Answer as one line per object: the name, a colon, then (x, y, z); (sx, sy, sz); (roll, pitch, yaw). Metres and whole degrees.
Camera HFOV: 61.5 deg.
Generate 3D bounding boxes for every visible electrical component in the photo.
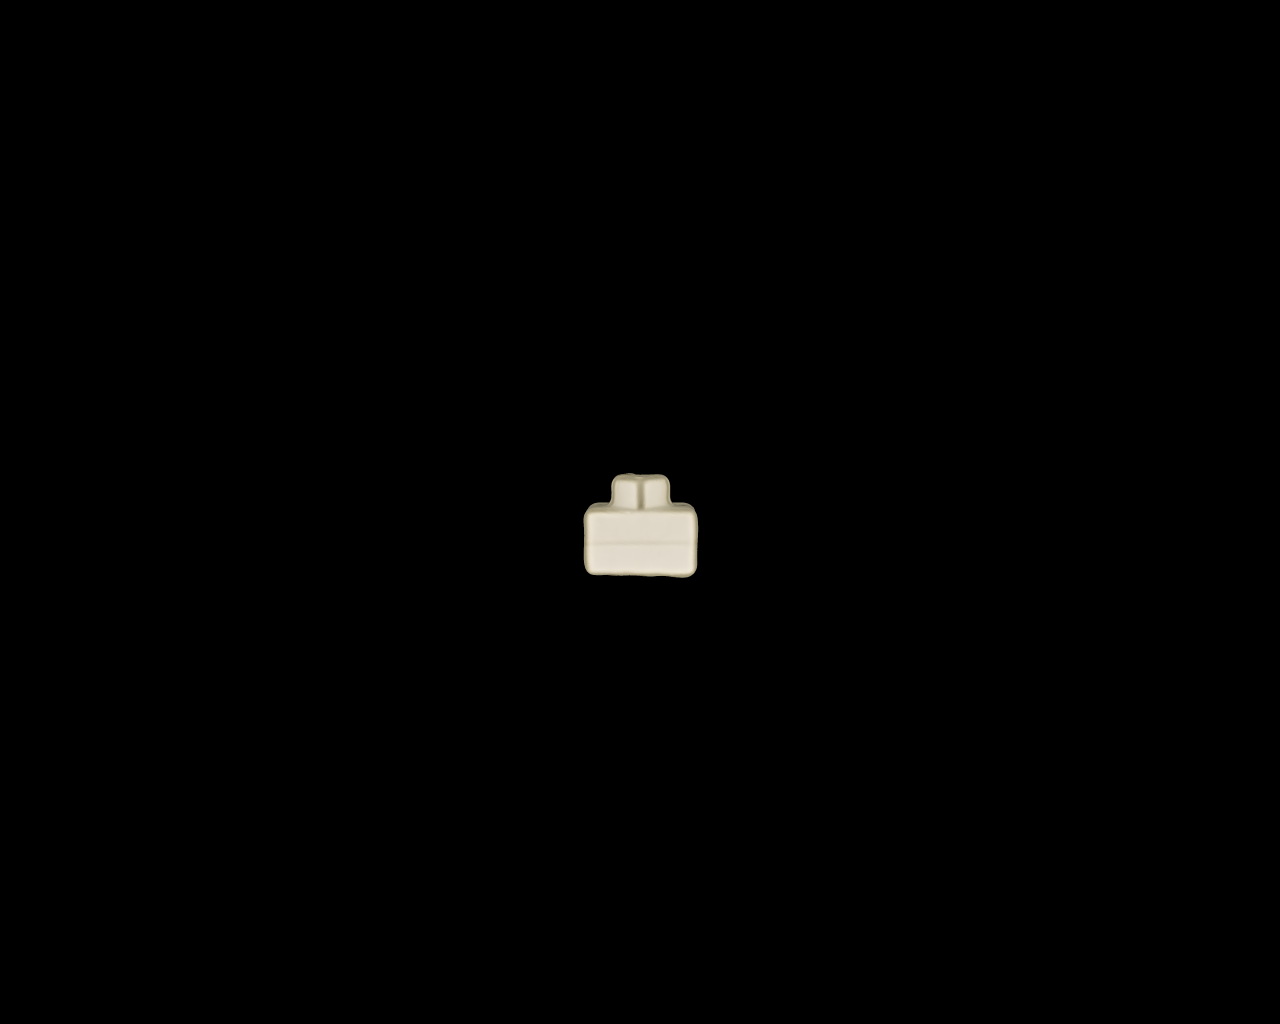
electrical component: (0.001, -0.003, 0.650); (0.066, 0.076, 0.047); (0, 4, 0)
